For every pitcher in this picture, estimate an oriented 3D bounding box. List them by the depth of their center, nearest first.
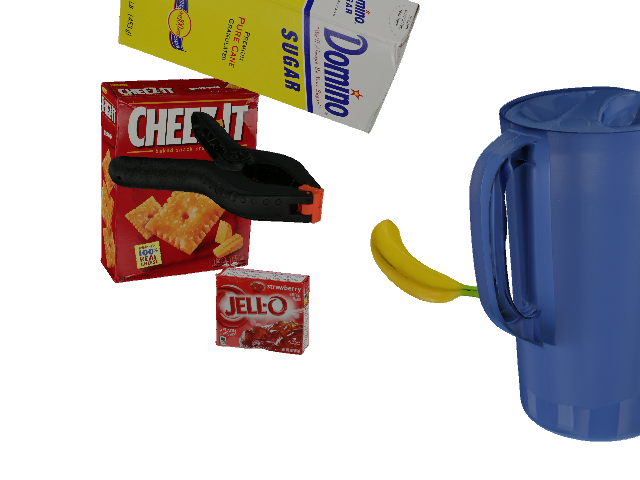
[{"bbox_3d":[0.188,0.019,0.761,0.149,0.243,0.145,1,20,13],"label":"pitcher"}]

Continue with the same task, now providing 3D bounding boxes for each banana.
[{"bbox_3d":[0.098,0.025,1.194,0.069,0.037,0.198,3,24,-31],"label":"banana"}]

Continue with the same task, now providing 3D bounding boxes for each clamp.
[{"bbox_3d":[-0.080,-0.051,0.845,0.172,0.039,0.120,26,45,33],"label":"clamp"}]

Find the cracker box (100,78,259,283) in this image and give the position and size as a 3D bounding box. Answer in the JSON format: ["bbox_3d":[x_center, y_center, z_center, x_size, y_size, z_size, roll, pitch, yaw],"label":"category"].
[{"bbox_3d":[-0.158,-0.068,1.191,0.164,0.214,0.072,-6,26,-26],"label":"cracker box"}]

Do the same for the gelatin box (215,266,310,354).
[{"bbox_3d":[-0.056,0.067,1.023,0.089,0.073,0.030,5,17,12],"label":"gelatin box"}]

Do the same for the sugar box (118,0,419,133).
[{"bbox_3d":[-0.036,-0.135,0.668,0.176,0.048,0.093,21,-31,0],"label":"sugar box"}]
